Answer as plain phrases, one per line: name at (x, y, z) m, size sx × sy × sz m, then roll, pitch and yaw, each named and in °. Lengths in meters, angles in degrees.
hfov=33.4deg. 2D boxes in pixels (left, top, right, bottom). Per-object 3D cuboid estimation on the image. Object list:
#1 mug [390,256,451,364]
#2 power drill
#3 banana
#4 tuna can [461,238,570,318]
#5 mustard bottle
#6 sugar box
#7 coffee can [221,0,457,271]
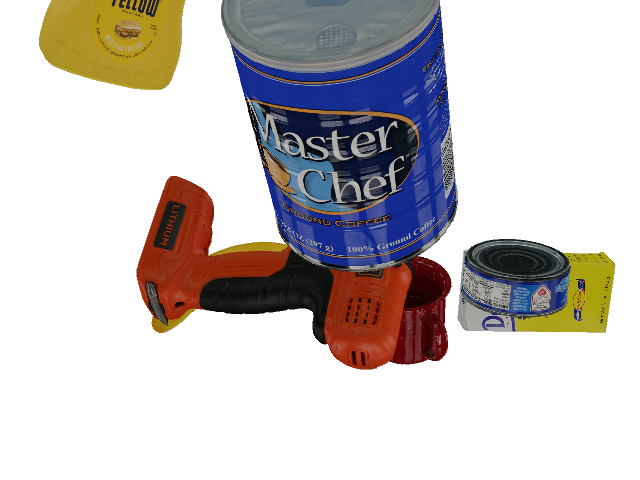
mug at (0.096, 0.081, 1.108) m, size 0.093 × 0.081 × 0.117 m, roll -22°, pitch 40°, yaw -23°
power drill at (-0.023, -0.001, 0.754) m, size 0.188 × 0.184 × 0.057 m, roll 4°, pitch -38°, yaw 13°
banana at (-0.088, 0.041, 1.029) m, size 0.198 × 0.069 × 0.037 m, roll -16°, pitch 22°, yaw 19°
tuna can at (0.157, 0.029, 0.860) m, size 0.086 × 0.034 × 0.086 m, roll 1°, pitch 22°, yaw -1°
mustard bottle at (-0.123, -0.203, 0.734) m, size 0.096 × 0.192 × 0.058 m, roll 10°, pitch 24°, yaw -29°
sugar box at (0.258, 0.062, 1.283) m, size 0.176 × 0.093 × 0.048 m, roll 0°, pitch 19°, yaw -7°
coffee can at (0.015, -0.068, 0.540) m, size 0.103 × 0.102 × 0.140 m, roll 0°, pitch -42°, yaw 12°
